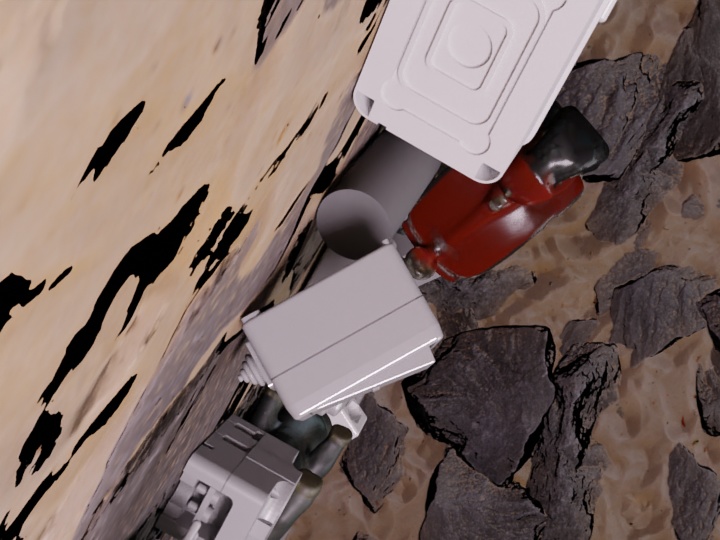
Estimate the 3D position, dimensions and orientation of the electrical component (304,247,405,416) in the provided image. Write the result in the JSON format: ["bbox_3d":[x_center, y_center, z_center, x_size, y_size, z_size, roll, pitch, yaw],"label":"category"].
[{"bbox_3d":[-0.013,0.035,0.704,0.108,0.056,0.108,-61,176,-3],"label":"electrical component"}]

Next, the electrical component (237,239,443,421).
[{"bbox_3d":[-0.012,0.038,0.523,0.096,0.061,0.061,-29,173,-4],"label":"electrical component"}]

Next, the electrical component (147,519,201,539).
[{"bbox_3d":[-0.101,0.160,0.538,0.075,0.047,0.083,-60,175,-32],"label":"electrical component"}]

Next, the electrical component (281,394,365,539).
[{"bbox_3d":[-0.056,0.166,1.034,0.186,0.060,0.105,-59,175,-26],"label":"electrical component"}]

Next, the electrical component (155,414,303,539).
[{"bbox_3d":[-0.071,0.128,0.623,0.050,0.056,0.089,-62,176,11],"label":"electrical component"}]

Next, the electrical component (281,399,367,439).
[{"bbox_3d":[-0.046,0.128,0.937,0.077,0.065,0.047,-33,-177,14],"label":"electrical component"}]

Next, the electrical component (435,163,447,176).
[{"bbox_3d":[0.066,-0.102,0.756,0.057,0.058,0.078,-61,-179,-29],"label":"electrical component"}]

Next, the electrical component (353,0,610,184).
[{"bbox_3d":[0.055,-0.105,0.453,0.057,0.078,0.113,-53,171,-47],"label":"electrical component"}]

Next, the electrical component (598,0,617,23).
[{"bbox_3d":[0.103,-0.169,0.566,0.047,0.083,0.075,-63,176,22],"label":"electrical component"}]

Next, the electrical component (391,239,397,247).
[{"bbox_3d":[0.000,0.000,0.789,0.061,0.035,0.035,-58,175,-18],"label":"electrical component"}]
